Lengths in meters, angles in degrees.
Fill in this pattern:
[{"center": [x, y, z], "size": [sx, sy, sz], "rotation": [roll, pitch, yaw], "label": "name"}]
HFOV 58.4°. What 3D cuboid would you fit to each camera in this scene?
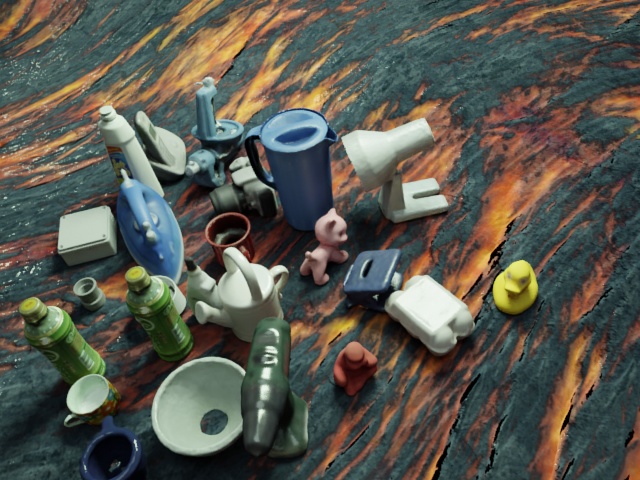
[{"center": [-0.177, -0.115, 1.260], "size": [0.137, 0.101, 0.143], "rotation": [-21, 49, -10], "label": "camera"}]

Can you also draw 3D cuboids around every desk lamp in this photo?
[{"center": [0.153, -0.143, 1.163], "size": [0.203, 0.214, 0.117], "rotation": [-13, 48, -3], "label": "desk lamp"}]

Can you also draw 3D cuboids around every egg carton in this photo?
[{"center": [0.193, 0.132, 1.012], "size": [0.107, 0.069, 0.150], "rotation": [-36, 53, -22], "label": "egg carton"}]

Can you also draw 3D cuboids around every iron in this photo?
[{"center": [-0.356, -0.031, 1.185], "size": [0.119, 0.142, 0.257], "rotation": [-26, 50, -14], "label": "iron"}]

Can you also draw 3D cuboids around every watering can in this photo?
[{"center": [-0.133, 0.095, 1.007], "size": [0.100, 0.194, 0.173], "rotation": [22, 55, 25], "label": "watering can"}]

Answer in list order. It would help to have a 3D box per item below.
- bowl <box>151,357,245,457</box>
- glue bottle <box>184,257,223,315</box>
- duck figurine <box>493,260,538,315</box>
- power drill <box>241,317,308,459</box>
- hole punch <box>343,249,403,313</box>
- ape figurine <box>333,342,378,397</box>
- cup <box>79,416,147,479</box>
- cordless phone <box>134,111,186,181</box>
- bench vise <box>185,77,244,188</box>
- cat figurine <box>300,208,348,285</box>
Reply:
[{"center": [-0.182, 0.280, 0.931], "size": [0.167, 0.075, 0.167], "rotation": [-4, 48, 5], "label": "bowl"}, {"center": [-0.214, 0.088, 1.038], "size": [0.078, 0.173, 0.037], "rotation": [14, 53, 20], "label": "glue bottle"}, {"center": [0.356, 0.071, 1.031], "size": [0.077, 0.086, 0.105], "rotation": [21, 55, 24], "label": "duck figurine"}, {"center": [-0.067, 0.244, 0.857], "size": [0.075, 0.209, 0.229], "rotation": [-5, 48, 4], "label": "power drill"}, {"center": [0.097, 0.069, 1.066], "size": [0.101, 0.091, 0.109], "rotation": [13, 52, 19], "label": "hole punch"}, {"center": [0.057, 0.204, 0.953], "size": [0.078, 0.092, 0.076], "rotation": [-9, 48, 0], "label": "ape figurine"}, {"center": [-0.309, 0.339, 0.883], "size": [0.092, 0.095, 0.117], "rotation": [-20, 49, -9], "label": "cup"}, {"center": [-0.383, -0.241, 1.344], "size": [0.094, 0.185, 0.147], "rotation": [-12, 48, -2], "label": "cordless phone"}, {"center": [-0.242, -0.240, 1.299], "size": [0.121, 0.220, 0.207], "rotation": [-3, 49, 6], "label": "bench vise"}, {"center": [0.010, 0.004, 1.118], "size": [0.067, 0.118, 0.128], "rotation": [25, 57, 27], "label": "cat figurine"}]
